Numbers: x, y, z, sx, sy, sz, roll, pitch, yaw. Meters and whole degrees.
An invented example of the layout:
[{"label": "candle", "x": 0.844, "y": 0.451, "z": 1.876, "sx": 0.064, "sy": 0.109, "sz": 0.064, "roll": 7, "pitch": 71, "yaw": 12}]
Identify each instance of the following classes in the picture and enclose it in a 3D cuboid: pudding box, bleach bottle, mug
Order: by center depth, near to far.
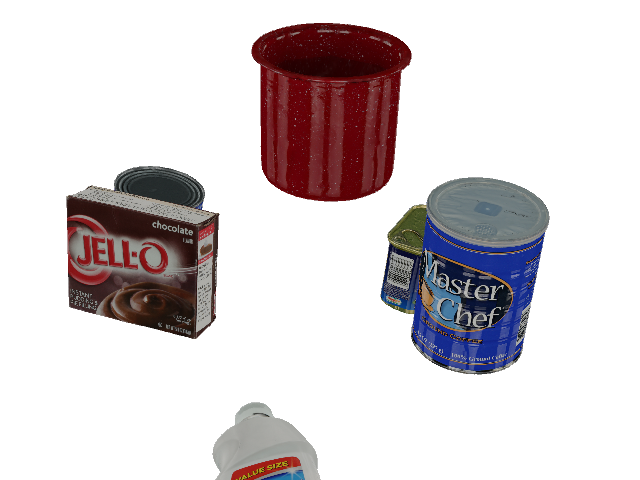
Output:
[{"label": "mug", "x": 0.011, "y": -0.081, "z": 0.647, "sx": 0.093, "sy": 0.081, "sz": 0.117, "roll": 16, "pitch": 33, "yaw": 22}, {"label": "bleach bottle", "x": -0.042, "y": 0.203, "z": 0.729, "sx": 0.102, "sy": 0.068, "sz": 0.251, "roll": -7, "pitch": 32, "yaw": -6}, {"label": "pudding box", "x": -0.132, "y": 0.014, "z": 0.786, "sx": 0.114, "sy": 0.090, "sz": 0.039, "roll": 11, "pitch": 24, "yaw": 18}]

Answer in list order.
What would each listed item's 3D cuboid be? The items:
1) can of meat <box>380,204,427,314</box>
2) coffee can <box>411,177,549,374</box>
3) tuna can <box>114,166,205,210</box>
[{"label": "can of meat", "x": 0.108, "y": 0.021, "z": 1.181, "sx": 0.057, "sy": 0.084, "sz": 0.102, "roll": 19, "pitch": 33, "yaw": 18}, {"label": "coffee can", "x": 0.137, "y": 0.030, "z": 0.931, "sx": 0.103, "sy": 0.140, "sz": 0.103, "roll": 2, "pitch": 33, "yaw": -2}, {"label": "tuna can", "x": -0.154, "y": -0.036, "z": 1.014, "sx": 0.086, "sy": 0.034, "sz": 0.086, "roll": 9, "pitch": 30, "yaw": -6}]
